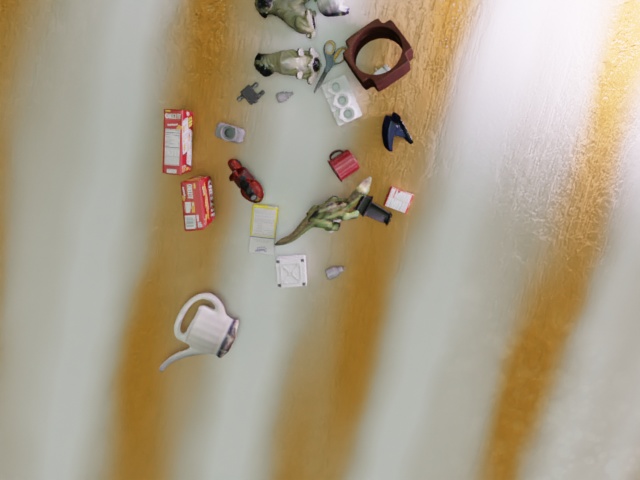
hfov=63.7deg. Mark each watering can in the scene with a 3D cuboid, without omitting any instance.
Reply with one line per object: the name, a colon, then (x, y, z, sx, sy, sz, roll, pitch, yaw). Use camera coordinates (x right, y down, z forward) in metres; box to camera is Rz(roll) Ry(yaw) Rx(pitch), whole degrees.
watering can: (-0.437, 0.364, 1.890, 0.224, 0.346, 0.105, 26, 7, -5)

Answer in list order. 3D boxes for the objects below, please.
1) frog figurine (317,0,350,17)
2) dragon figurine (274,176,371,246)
frog figurine: (0.042, -0.823, 1.696, 0.122, 0.156, 0.140, 2, 32, 27)
dragon figurine: (0.005, -0.088, 1.743, 0.410, 0.123, 0.241, -32, -9, 2)
